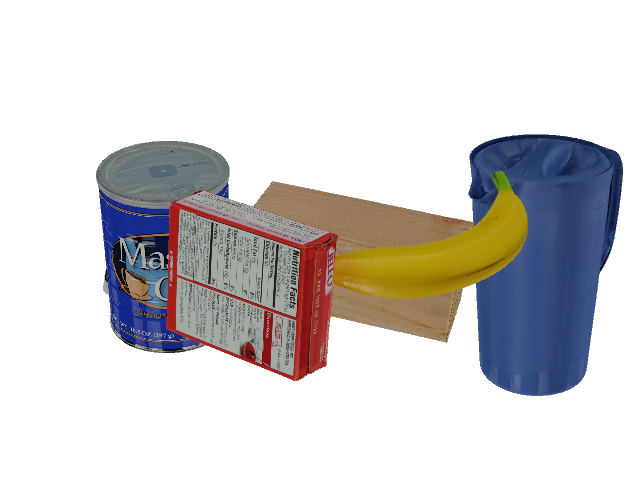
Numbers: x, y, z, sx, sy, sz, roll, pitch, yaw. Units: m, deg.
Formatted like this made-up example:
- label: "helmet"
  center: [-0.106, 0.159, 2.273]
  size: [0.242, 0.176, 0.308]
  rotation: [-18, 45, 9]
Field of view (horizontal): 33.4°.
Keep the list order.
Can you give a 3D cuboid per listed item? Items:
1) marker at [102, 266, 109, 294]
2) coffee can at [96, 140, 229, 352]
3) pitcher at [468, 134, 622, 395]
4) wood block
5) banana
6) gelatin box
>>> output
- label: "marker"
  center: [-0.200, 0.004, 1.063]
  size: [0.020, 0.121, 0.020]
  rotation: [11, 36, -8]
- label: "coffee can"
  center: [-0.123, 0.004, 0.861]
  size: [0.103, 0.140, 0.103]
  rotation: [1, 31, -1]
- label: "pitcher"
  center: [0.221, 0.022, 1.051]
  size: [0.149, 0.243, 0.145]
  rotation: [1, 25, 10]
- label: "wood block"
  center: [0.034, 0.019, 1.032]
  size: [0.206, 0.090, 0.090]
  rotation: [12, 29, 12]
- label: "banana"
  center: [0.092, 0.007, 0.774]
  size: [0.197, 0.037, 0.070]
  rotation: [-25, 48, -37]
- label: "gelatin box"
  center: [-0.036, 0.022, 0.540]
  size: [0.089, 0.073, 0.030]
  rotation: [17, 26, 30]
